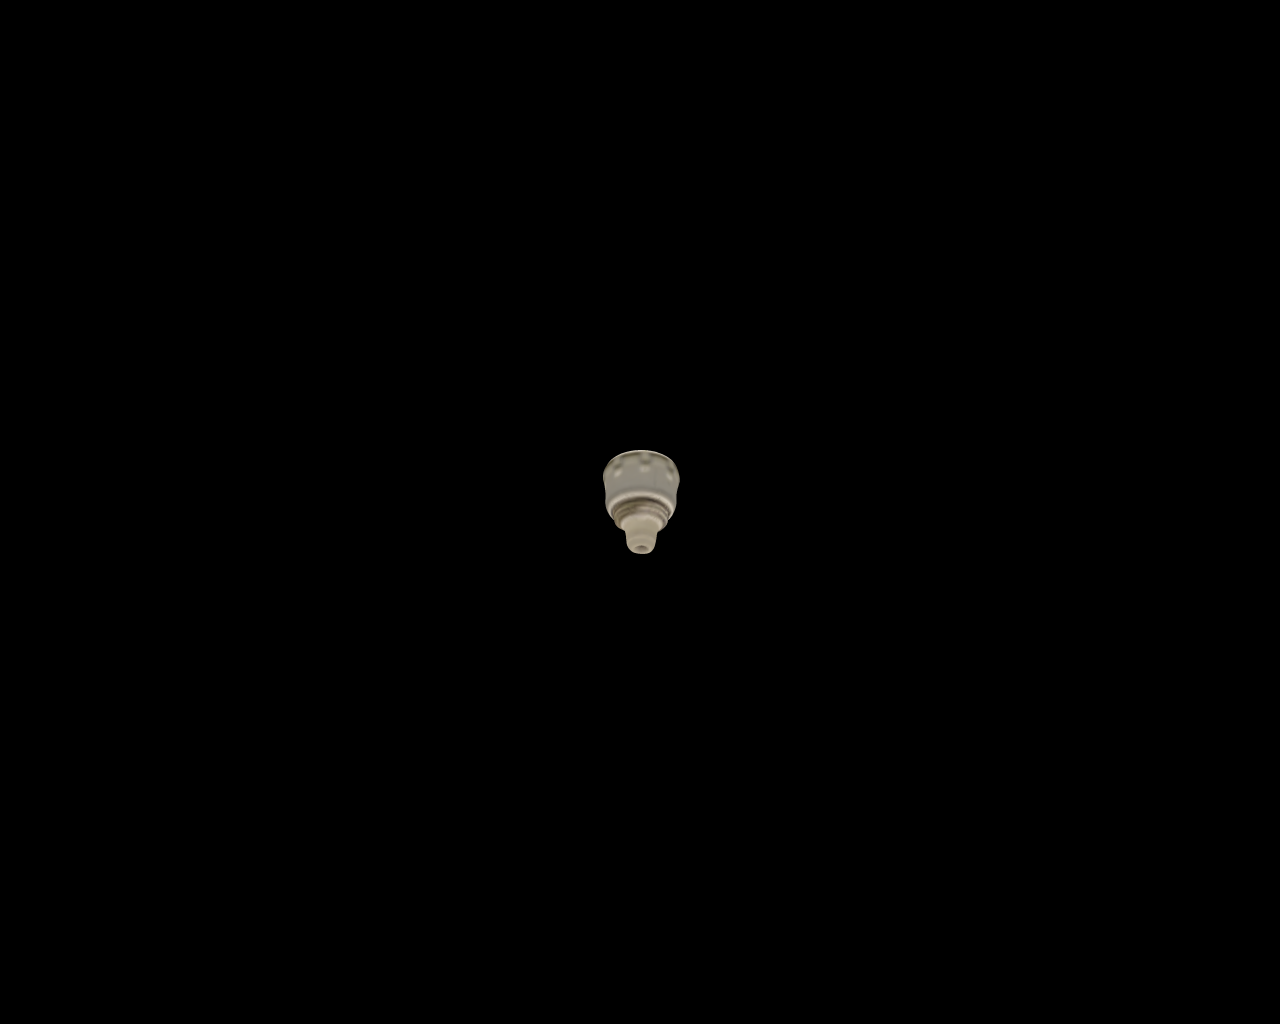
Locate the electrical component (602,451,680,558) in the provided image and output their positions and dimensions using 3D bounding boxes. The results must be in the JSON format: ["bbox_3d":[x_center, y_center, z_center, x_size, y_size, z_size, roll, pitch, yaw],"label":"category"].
[{"bbox_3d":[0.001,-0.003,0.650,0.048,0.062,0.048,0,-33,0],"label":"electrical component"}]
